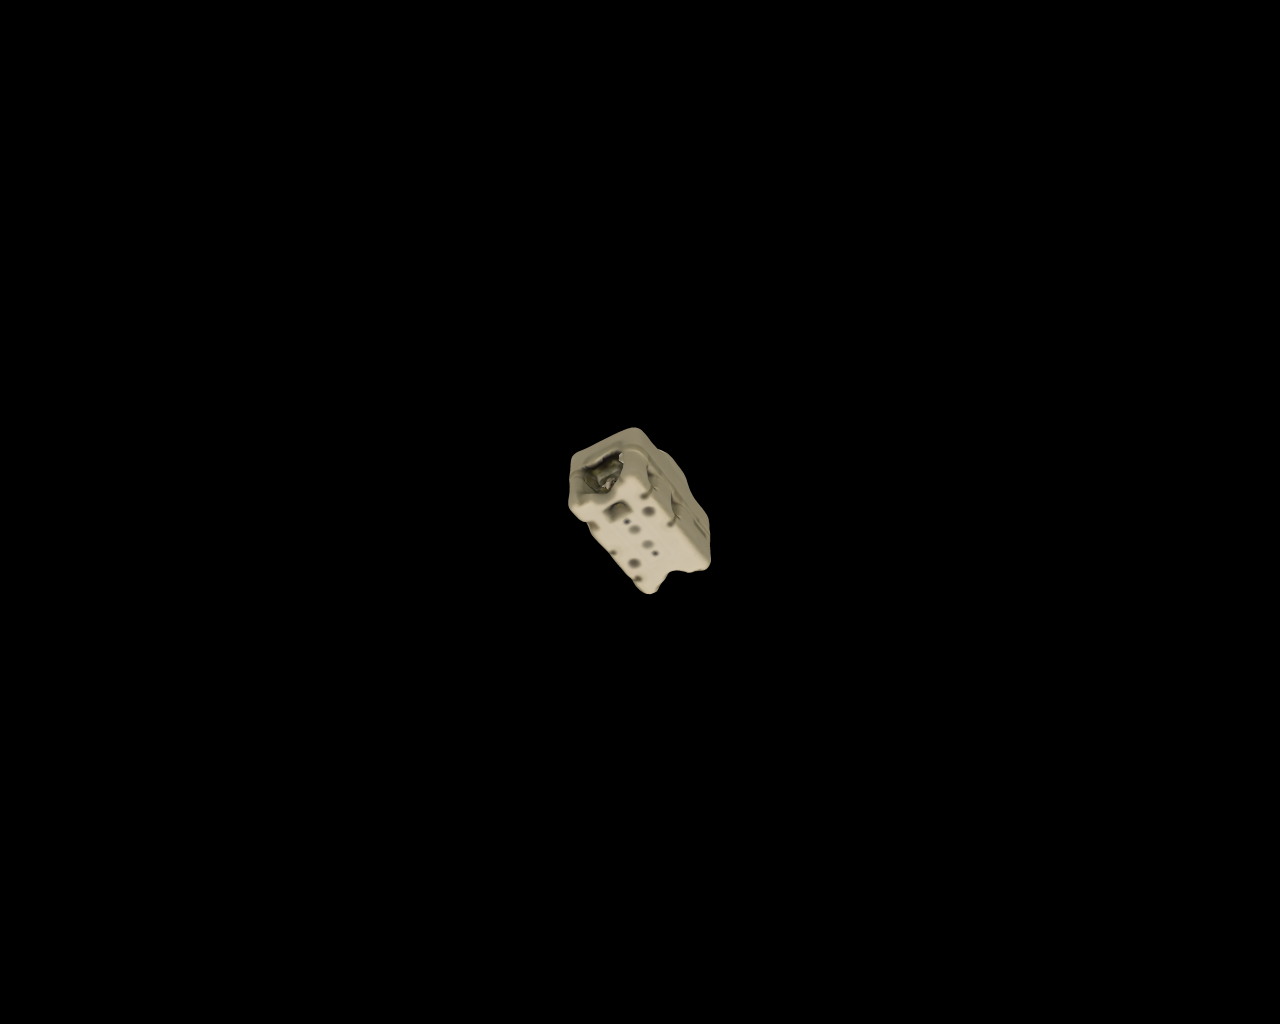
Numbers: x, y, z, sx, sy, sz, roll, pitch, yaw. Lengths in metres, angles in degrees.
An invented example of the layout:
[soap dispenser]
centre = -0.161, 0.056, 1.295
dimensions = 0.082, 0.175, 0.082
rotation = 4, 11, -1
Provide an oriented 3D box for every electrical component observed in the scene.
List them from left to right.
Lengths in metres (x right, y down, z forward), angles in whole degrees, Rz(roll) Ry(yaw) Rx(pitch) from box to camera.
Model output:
[electrical component]
centre = 0.001, -0.003, 0.650
dimensions = 0.050, 0.056, 0.089
rotation = -25, -54, 20
